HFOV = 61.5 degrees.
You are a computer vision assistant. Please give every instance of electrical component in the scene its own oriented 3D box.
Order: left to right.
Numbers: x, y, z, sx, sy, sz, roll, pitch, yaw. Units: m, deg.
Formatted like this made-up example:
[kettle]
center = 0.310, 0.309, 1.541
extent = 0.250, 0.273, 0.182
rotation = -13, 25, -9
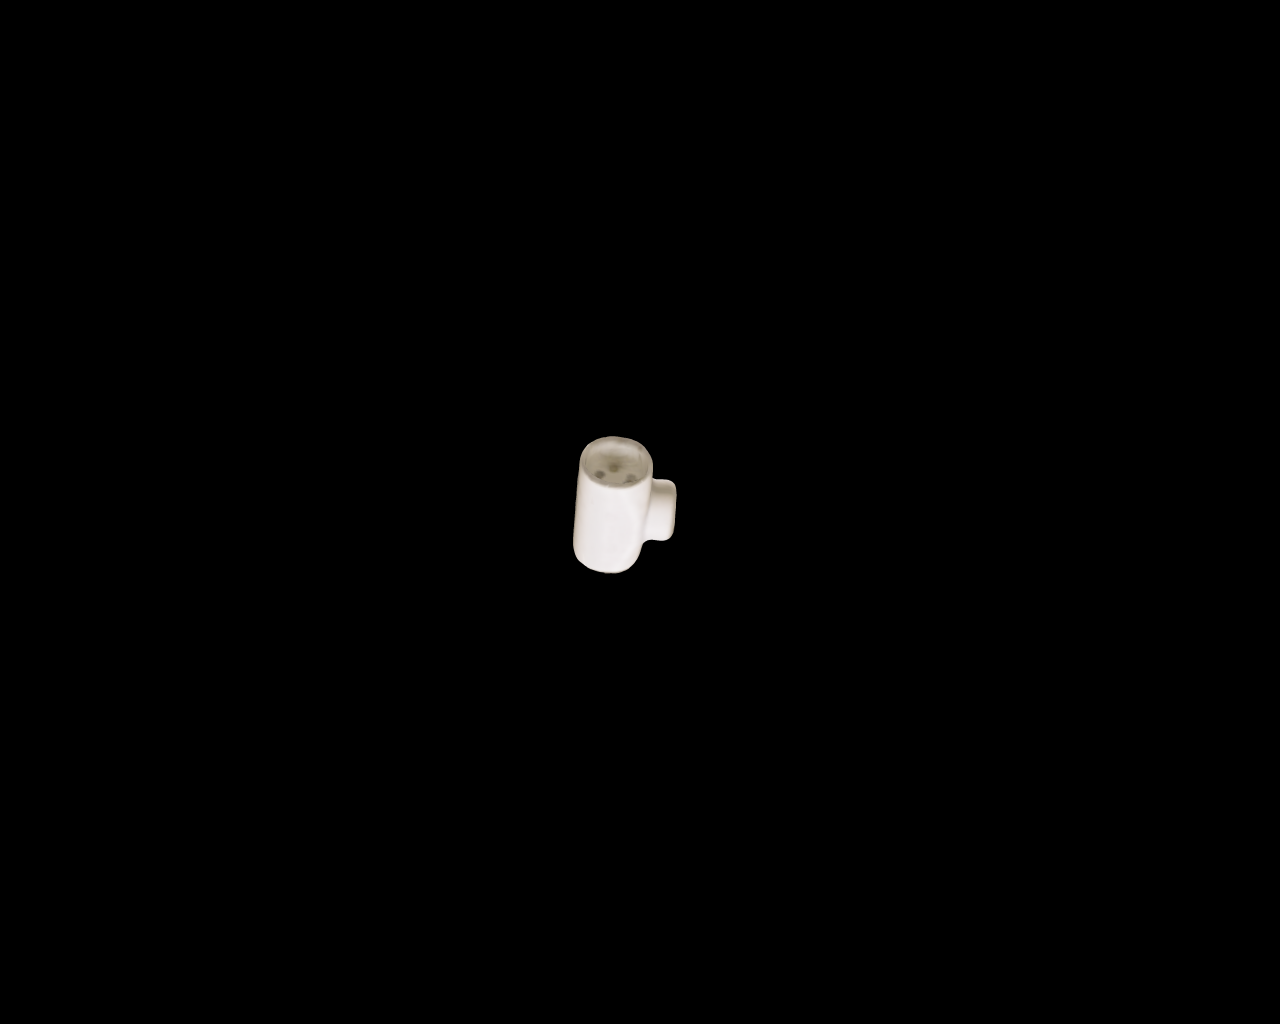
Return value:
[electrical component]
center = 0.001, -0.003, 0.650
extent = 0.079, 0.044, 0.077
rotation = 4, -43, -4
